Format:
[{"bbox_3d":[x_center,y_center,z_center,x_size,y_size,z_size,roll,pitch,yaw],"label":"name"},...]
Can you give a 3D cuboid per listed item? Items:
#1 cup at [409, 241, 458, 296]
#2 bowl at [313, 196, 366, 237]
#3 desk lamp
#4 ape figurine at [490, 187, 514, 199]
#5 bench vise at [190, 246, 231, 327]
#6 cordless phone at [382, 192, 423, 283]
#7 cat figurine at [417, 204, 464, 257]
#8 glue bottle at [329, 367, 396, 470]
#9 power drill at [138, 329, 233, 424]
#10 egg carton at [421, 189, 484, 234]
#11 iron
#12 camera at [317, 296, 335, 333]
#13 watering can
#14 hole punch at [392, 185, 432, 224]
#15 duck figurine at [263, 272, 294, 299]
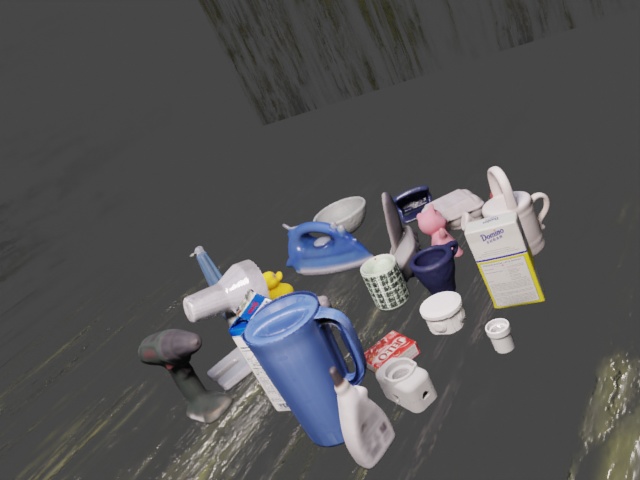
[{"bbox_3d":[0.249,0.064,1.173,0.118,0.095,0.091,-35,24,-22],"label":"cup"},{"bbox_3d":[0.068,-0.056,1.673,0.167,0.075,0.167,-22,22,10],"label":"bowl"},{"bbox_3d":[-0.189,0.176,1.246,0.204,0.214,0.117,-37,24,-26],"label":"desk lamp"},{"bbox_3d":[0.426,-0.097,1.341,0.078,0.092,0.076,-29,22,-6],"label":"ape figurine"},{"bbox_3d":[-0.234,0.117,1.420,0.122,0.220,0.206,-37,24,-25],"label":"bench vise"},{"bbox_3d":[0.173,-0.008,1.296,0.094,0.185,0.147,-23,22,9],"label":"cordless phone"},{"bbox_3d":[0.268,-0.023,1.317,0.067,0.118,0.127,-25,22,4],"label":"cat figurine"},{"bbox_3d":[0.054,0.255,0.852,0.037,0.173,0.078,0,34,48],"label":"glue bottle"},{"bbox_3d":[-0.265,0.262,1.143,0.228,0.209,0.076,-4,31,43],"label":"power drill"},{"bbox_3d":[0.327,-0.068,1.418,0.150,0.069,0.107,-26,22,0],"label":"egg carton"},{"bbox_3d":[0.014,0.005,1.503,0.257,0.142,0.119,-7,29,39],"label":"iron"},{"bbox_3d":[-0.053,0.184,1.229,0.136,0.101,0.143,-12,26,31],"label":"camera"},{"bbox_3d":[0.376,-0.056,1.167,0.173,0.194,0.100,-32,22,-13],"label":"watering can"},{"bbox_3d":[0.251,-0.109,1.567,0.108,0.091,0.101,-23,22,9],"label":"hole punch"},{"bbox_3d":[-0.126,0.125,1.465,0.105,0.086,0.077,-38,24,-26],"label":"duck figurine"}]
